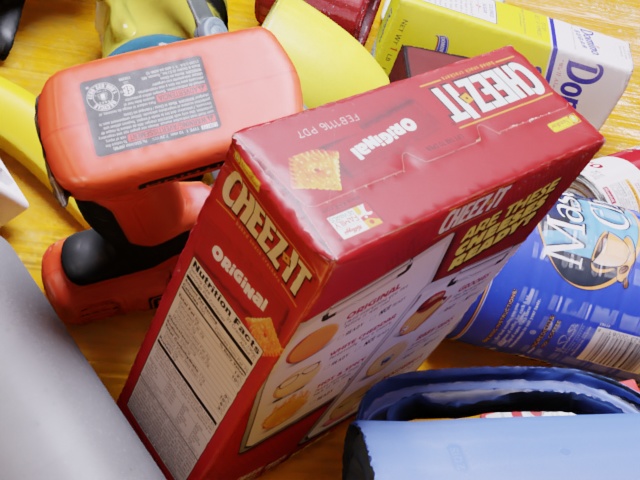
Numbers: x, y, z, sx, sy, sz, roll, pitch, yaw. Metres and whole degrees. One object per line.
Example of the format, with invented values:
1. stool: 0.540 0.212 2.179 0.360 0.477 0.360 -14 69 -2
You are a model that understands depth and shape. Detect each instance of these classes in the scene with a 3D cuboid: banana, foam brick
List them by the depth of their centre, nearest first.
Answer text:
1. banana: -0.191 -0.062 0.621 0.198 0.037 0.069 22 71 4
2. foam brick: 0.069 -0.083 0.721 0.053 0.078 0.051 8 45 -13

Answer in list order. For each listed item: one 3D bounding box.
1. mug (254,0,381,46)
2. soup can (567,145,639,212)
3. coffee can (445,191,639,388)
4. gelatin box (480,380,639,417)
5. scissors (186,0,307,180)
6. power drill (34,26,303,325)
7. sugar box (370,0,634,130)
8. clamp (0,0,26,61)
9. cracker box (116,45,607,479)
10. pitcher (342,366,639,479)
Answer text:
1. mug: 0.004 -0.194 0.779 0.081 0.117 0.093 20 46 4
2. soup can: 0.201 -0.024 0.724 0.102 0.069 0.068 -17 56 -35
3. coffee can: 0.140 0.023 0.625 0.140 0.103 0.102 15 43 -9
4. gelatin box: 0.134 0.117 0.555 0.089 0.030 0.073 -13 41 0
5. scissors: -0.047 -0.112 0.632 0.096 0.016 0.202 -1 74 -43
6. power drill: -0.050 -0.022 0.505 0.184 0.188 0.057 -16 68 -10
7. sugar box: 0.126 -0.121 0.772 0.176 0.093 0.048 16 44 -7
8. clamp: -0.180 -0.226 0.745 0.164 0.036 0.210 -13 76 -38
9. cracker box: 0.006 0.023 0.483 0.163 0.214 0.072 -24 65 -38
10. pitcher: 0.130 0.126 0.456 0.242 0.145 0.149 -4 85 -7
